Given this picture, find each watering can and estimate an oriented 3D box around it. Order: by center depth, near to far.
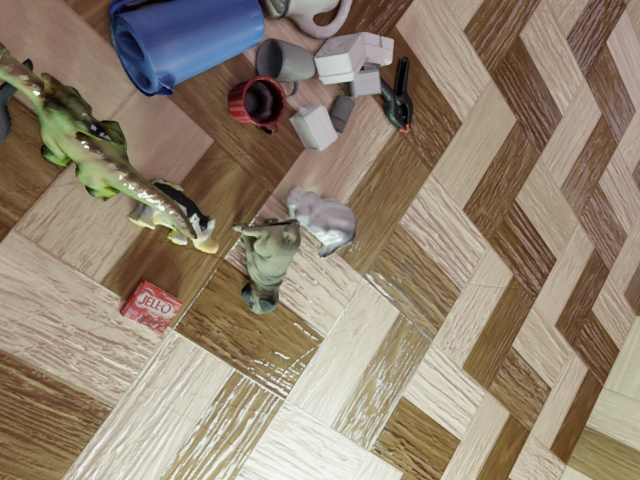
[{"bbox_3d":[-0.023,-0.556,0.977,0.227,0.105,0.340,-25,128,-31],"label":"watering can"}]

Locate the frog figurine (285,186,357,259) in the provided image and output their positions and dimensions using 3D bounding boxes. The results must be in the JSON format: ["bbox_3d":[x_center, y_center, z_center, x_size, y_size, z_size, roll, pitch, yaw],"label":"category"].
[{"bbox_3d":[0.003,-0.055,1.089,0.158,0.122,0.140,62,31,-16],"label":"frog figurine"}]

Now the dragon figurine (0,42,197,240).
[{"bbox_3d":[-0.327,-0.137,0.742,0.408,0.242,0.123,39,79,-12],"label":"dragon figurine"}]
